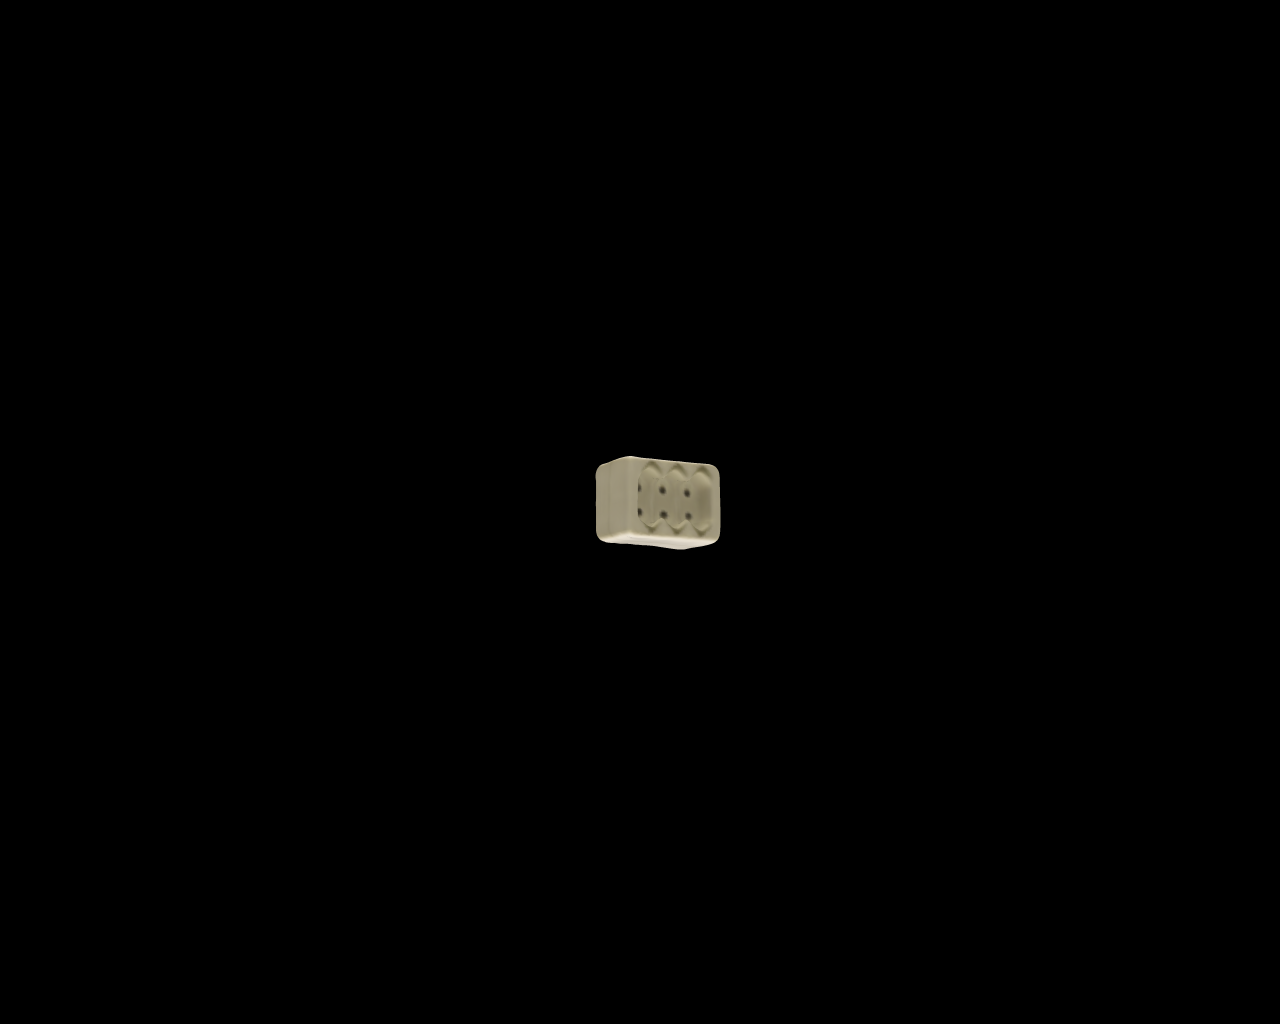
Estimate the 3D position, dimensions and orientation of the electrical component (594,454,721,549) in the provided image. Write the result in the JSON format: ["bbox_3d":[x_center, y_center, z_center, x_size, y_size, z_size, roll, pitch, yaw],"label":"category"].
[{"bbox_3d":[0.001,-0.003,0.650,0.066,0.047,0.076,5,-10,-32],"label":"electrical component"}]
